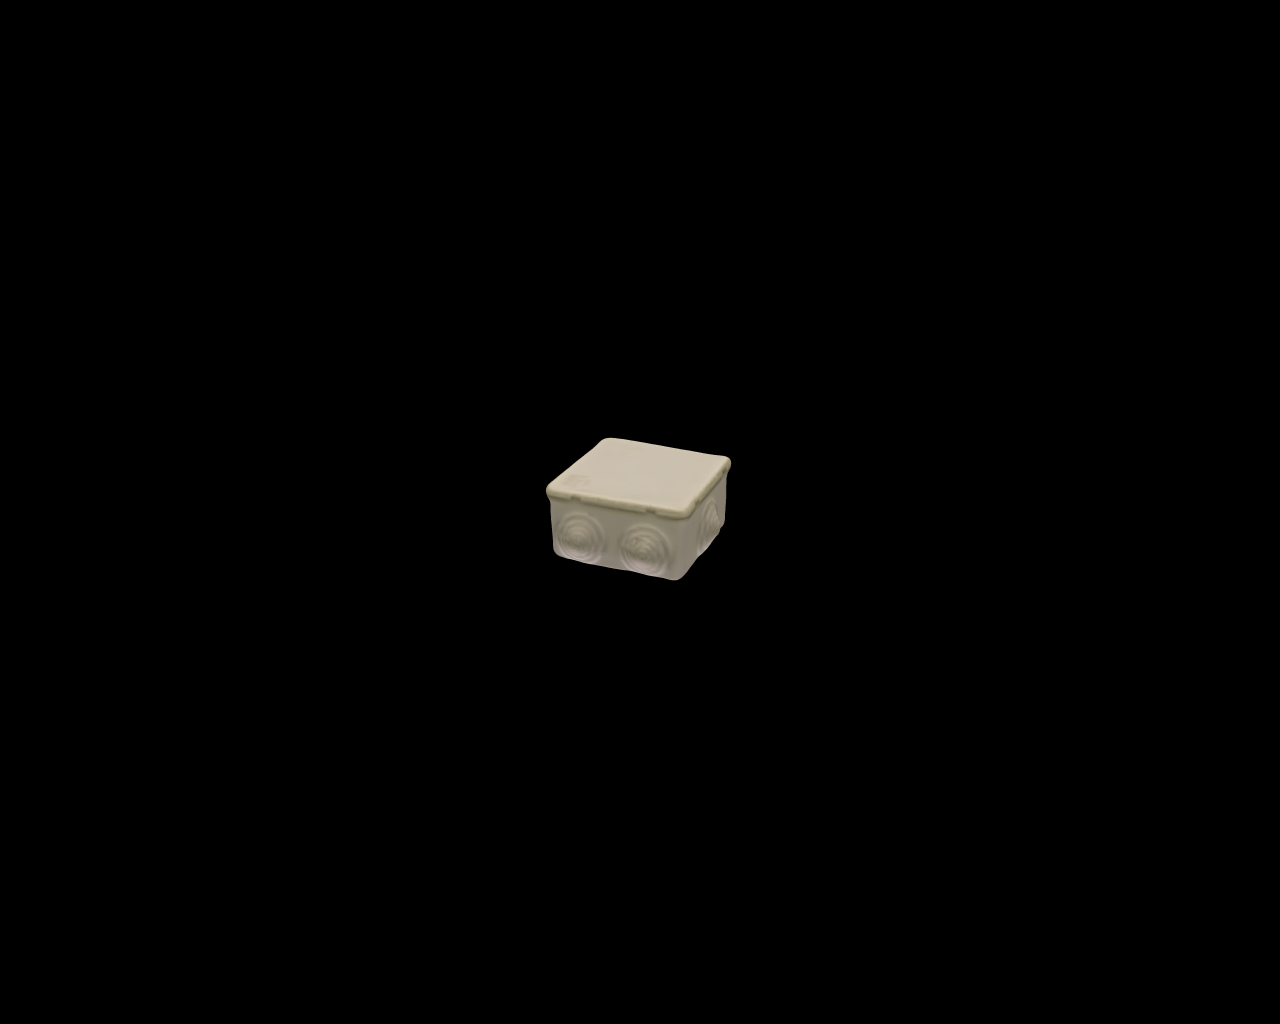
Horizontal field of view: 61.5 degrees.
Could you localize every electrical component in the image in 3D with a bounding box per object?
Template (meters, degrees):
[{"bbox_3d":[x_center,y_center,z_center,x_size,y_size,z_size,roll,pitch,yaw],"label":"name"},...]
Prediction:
[{"bbox_3d":[0.001,-0.003,0.650,0.100,0.048,0.100,10,28,20],"label":"electrical component"}]
